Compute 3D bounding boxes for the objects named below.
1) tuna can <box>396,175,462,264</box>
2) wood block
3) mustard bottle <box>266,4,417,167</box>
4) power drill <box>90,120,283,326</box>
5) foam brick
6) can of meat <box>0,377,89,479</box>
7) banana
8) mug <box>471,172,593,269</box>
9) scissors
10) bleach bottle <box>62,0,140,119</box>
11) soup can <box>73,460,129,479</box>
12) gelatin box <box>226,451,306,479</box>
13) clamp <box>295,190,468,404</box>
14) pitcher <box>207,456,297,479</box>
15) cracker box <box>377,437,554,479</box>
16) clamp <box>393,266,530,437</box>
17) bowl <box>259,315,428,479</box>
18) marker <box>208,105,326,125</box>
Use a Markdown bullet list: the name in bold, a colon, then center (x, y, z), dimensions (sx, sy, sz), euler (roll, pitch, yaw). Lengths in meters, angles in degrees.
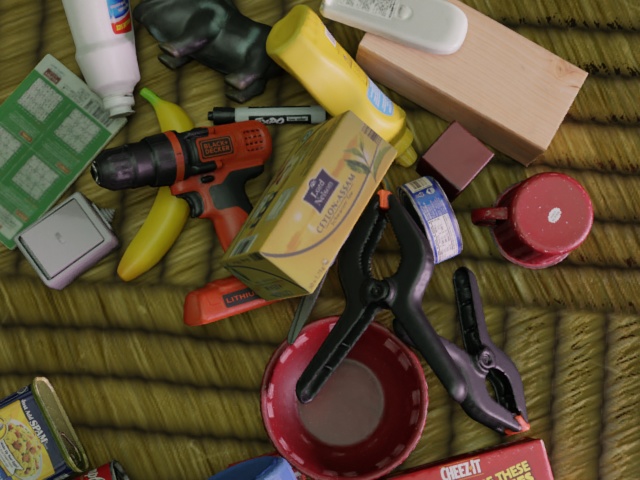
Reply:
- **tuna can**: center (0.108, -0.019, 1.050), dimensions (0.033, 0.086, 0.086), euler (-22, 84, -6)
- **wood block**: center (0.146, -0.169, 1.066), dimensions (0.206, 0.090, 0.091), euler (30, 83, 2)
- **mustard bottle**: center (0.030, -0.142, 1.052), dimensions (0.058, 0.096, 0.191), euler (-40, 113, 15)
- **power drill**: center (-0.115, -0.016, 1.028), dimensions (0.184, 0.057, 0.187), euler (-14, 92, -26)
- **foam brick**: center (0.132, -0.077, 1.061), dimensions (0.053, 0.078, 0.051), euler (43, 86, 4)
- **can of meat**: center (-0.285, 0.197, 1.033), dimensions (0.084, 0.057, 0.102), euler (-28, 84, -2)
- **banana**: center (-0.157, -0.053, 1.076), dimensions (0.070, 0.037, 0.198), euler (5, 83, 10)
- **mug**: center (0.208, -0.022, 1.053), dimensions (0.117, 0.081, 0.093), euler (5, 83, 0)
- **scissors**: center (-0.007, 0.001, 1.058), dimensions (0.096, 0.016, 0.201), euler (34, 69, 12)
- **bleach bottle**: center (-0.225, -0.247, 1.075), dimensions (0.068, 0.102, 0.251), euler (-13, 90, 12)
- **soup can**: center (-0.229, 0.263, 1.020), dimensions (0.102, 0.068, 0.068), euler (-25, 84, -4)
- **gelatin box**: center (-0.045, 0.253, 1.043), dimensions (0.073, 0.030, 0.089), euler (-16, 84, -1)
- **clamp**: center (0.050, 0.058, 0.997), dimensions (0.165, 0.036, 0.210), euler (-11, 68, 21)
- **pitcher**: center (-0.025, 0.322, 0.972), dimensions (0.145, 0.149, 0.243), euler (-22, 93, 15)
- **cracker box**: center (0.157, 0.312, 1.018), dimensions (0.164, 0.072, 0.214), euler (-14, 83, -5)
- **clamp**: center (0.141, 0.119, 1.037), dimensions (0.120, 0.039, 0.171), euler (-23, 83, -33)
- **bowl**: center (0.022, 0.156, 1.038), dimensions (0.162, 0.055, 0.162), euler (0, 78, -2)
- **marker**: center (-0.054, -0.128, 1.093), dimensions (0.121, 0.020, 0.020), euler (-1, 83, -1)
